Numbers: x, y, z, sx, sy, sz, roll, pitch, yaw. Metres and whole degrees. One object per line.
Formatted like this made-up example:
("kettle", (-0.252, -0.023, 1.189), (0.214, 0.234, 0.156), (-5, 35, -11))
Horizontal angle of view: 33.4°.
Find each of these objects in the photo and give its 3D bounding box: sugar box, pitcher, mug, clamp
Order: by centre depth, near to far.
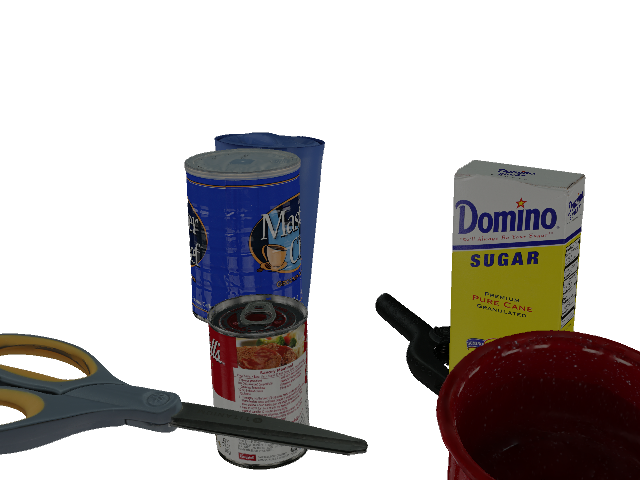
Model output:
("mug", (0.100, 0.095, 0.393), (0.117, 0.081, 0.093), (4, 36, 9))
("sugar box", (0.149, 0.032, 0.823), (0.093, 0.176, 0.048), (10, 24, 31))
("clamp", (0.133, 0.103, 1.087), (0.120, 0.039, 0.171), (-8, 34, -9))
("pitcher", (-0.066, -0.008, 1.301), (0.145, 0.243, 0.148), (12, 15, 39))

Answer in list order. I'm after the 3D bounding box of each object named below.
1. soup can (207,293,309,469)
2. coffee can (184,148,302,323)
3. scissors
("soup can", (-0.041, 0.096, 0.732), (0.068, 0.102, 0.068), (-1, 20, 0))
("coffee can", (-0.068, -0.005, 0.961), (0.103, 0.140, 0.103), (-1, 16, 0))
("scissors", (-0.089, 0.082, 0.473), (0.202, 0.016, 0.096), (15, 27, 26))
